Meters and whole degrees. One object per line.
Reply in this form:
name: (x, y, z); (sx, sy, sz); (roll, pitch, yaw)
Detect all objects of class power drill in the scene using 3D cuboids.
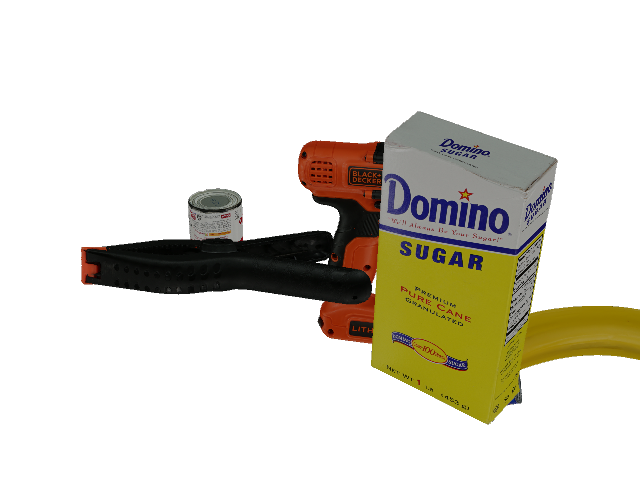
power drill: (0.070, 0.002, 0.971); (0.184, 0.188, 0.057); (6, 19, 12)

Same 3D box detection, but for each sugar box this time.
sugar box: (0.081, 0.019, 0.641); (0.093, 0.176, 0.048); (23, 44, 29)

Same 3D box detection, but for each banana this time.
banana: (0.196, 0.076, 0.788); (0.197, 0.037, 0.069); (2, 33, -5)

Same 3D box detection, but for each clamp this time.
clamp: (-0.069, 0.020, 0.791); (0.209, 0.036, 0.165); (-1, 11, -16)

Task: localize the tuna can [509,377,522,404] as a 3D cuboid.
tuna can: (0.214, 0.154, 1.271); (0.034, 0.086, 0.086); (-12, -3, 16)

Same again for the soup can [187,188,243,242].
soup can: (-0.129, -0.005, 1.323); (0.068, 0.102, 0.068); (0, 26, 0)
